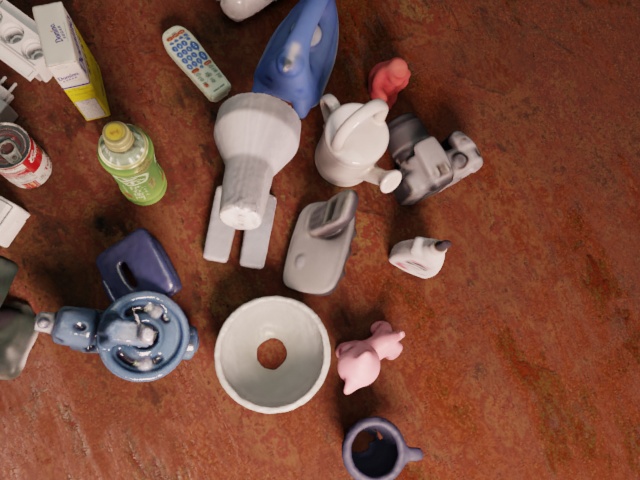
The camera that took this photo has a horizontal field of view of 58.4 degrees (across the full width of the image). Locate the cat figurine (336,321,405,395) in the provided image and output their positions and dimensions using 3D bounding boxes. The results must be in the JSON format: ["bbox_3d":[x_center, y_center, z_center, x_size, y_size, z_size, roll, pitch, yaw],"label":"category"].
[{"bbox_3d":[0.072,0.171,0.845,0.128,0.117,0.067,-32,85,-13],"label":"cat figurine"}]

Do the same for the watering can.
[{"bbox_3d":[0.059,-0.151,0.868,0.173,0.194,0.101,34,76,0],"label":"watering can"}]

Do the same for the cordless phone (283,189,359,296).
[{"bbox_3d":[0.008,0.003,0.835,0.094,0.185,0.148,14,77,-5],"label":"cordless phone"}]

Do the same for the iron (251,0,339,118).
[{"bbox_3d":[-0.021,-0.337,0.921,0.118,0.141,0.258,21,77,-4],"label":"iron"}]

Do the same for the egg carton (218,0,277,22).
[{"bbox_3d":[-0.116,-0.440,0.964,0.150,0.069,0.107,-41,87,-14],"label":"egg carton"}]

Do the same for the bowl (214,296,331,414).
[{"bbox_3d":[-0.071,0.168,0.847,0.167,0.074,0.167,2,79,-8],"label":"bowl"}]

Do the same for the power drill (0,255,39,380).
[{"bbox_3d":[-0.441,0.133,0.730,0.075,0.208,0.230,18,77,-4],"label":"power drill"}]

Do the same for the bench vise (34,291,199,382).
[{"bbox_3d":[-0.270,0.132,0.750,0.207,0.219,0.121,-9,80,-10],"label":"bench vise"}]

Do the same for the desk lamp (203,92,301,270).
[{"bbox_3d":[-0.101,-0.077,0.820,0.118,0.213,0.203,10,77,-6],"label":"desk lamp"}]

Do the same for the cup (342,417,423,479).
[{"bbox_3d":[0.083,0.301,0.833,0.118,0.095,0.092,6,78,-7],"label":"cup"}]

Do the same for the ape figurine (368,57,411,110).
[{"bbox_3d":[0.119,-0.270,0.954,0.078,0.092,0.076,-23,83,-12],"label":"ape figurine"}]

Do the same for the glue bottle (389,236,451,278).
[{"bbox_3d":[0.160,0.020,0.860,0.078,0.173,0.037,21,76,-3],"label":"glue bottle"}]

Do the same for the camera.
[{"bbox_3d":[0.174,-0.147,0.933,0.143,0.100,0.137,-27,84,-12],"label":"camera"}]

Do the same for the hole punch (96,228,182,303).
[{"bbox_3d":[-0.265,0.051,0.833,0.101,0.091,0.108,-30,84,-13],"label":"hole punch"}]
